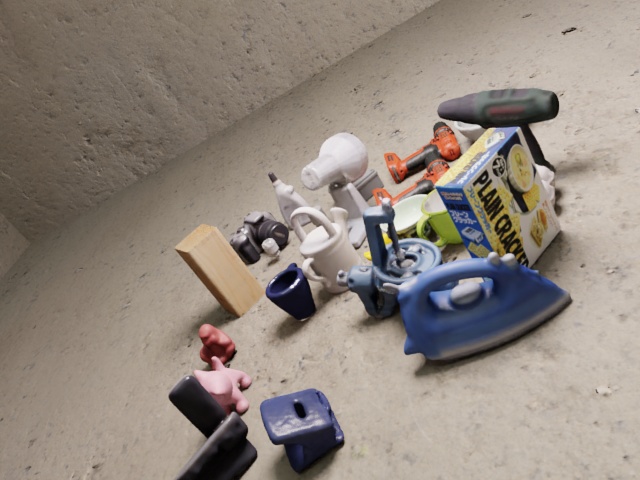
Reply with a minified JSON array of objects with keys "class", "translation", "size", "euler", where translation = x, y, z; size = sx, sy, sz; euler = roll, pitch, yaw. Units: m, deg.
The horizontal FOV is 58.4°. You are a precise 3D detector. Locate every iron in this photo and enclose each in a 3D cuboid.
[{"class":"iron","translation":[0.229,0.080,0.869],"size":[0.257,0.142,0.118],"euler":[-23,27,20]}]

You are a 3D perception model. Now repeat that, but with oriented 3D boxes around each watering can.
[{"class":"watering can","translation":[0.009,0.005,1.194],"size":[0.100,0.194,0.173],"euler":[-21,28,24]}]

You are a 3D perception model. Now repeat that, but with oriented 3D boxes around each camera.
[{"class":"camera","translation":[-0.157,-0.016,1.530],"size":[0.143,0.101,0.136],"euler":[-45,28,-22]}]

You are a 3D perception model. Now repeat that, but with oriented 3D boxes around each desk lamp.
[{"class":"desk lamp","translation":[0.049,-0.119,1.342],"size":[0.117,0.214,0.203],"euler":[-11,34,39]}]

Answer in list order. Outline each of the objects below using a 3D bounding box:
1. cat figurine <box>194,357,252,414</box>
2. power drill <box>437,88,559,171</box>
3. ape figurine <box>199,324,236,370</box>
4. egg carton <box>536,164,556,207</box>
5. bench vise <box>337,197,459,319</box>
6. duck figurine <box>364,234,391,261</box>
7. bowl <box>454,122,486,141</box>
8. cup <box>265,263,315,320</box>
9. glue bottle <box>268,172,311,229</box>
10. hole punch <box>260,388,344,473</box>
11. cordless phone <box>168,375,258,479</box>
[{"class":"cat figurine","translation":[-0.184,0.266,1.049],"size":[0.067,0.118,0.127],"euler":[-29,26,9]},{"class":"power drill","translation":[0.366,-0.207,1.134],"size":[0.228,0.209,0.076],"euler":[-8,36,42]},{"class":"ape figurine","translation":[-0.224,0.217,1.210],"size":[0.077,0.092,0.076],"euler":[-19,29,28]},{"class":"egg carton","translation":[0.367,-0.082,1.078],"size":[0.150,0.069,0.107],"euler":[-16,30,32]},{"class":"bench vise","translation":[0.108,0.038,0.990],"size":[0.207,0.220,0.121],"euler":[-26,27,16]},{"class":"duck figurine","translation":[0.137,0.024,1.138],"size":[0.104,0.086,0.077],"euler":[-30,26,7]},{"class":"bowl","translation":[0.413,-0.285,1.373],"size":[0.167,0.075,0.167],"euler":[-26,26,15]},{"class":"cup","translation":[-0.050,0.111,1.192],"size":[0.091,0.095,0.118],"euler":[-21,28,24]},{"class":"glue bottle","translation":[-0.087,-0.111,1.532],"size":[0.078,0.173,0.037],"euler":[-23,28,21]},{"class":"hole punch","translation":[-0.030,0.277,0.882],"size":[0.101,0.091,0.108],"euler":[-35,26,-3]},{"class":"cordless phone","translation":[-0.201,0.312,0.908],"size":[0.093,0.185,0.148],"euler":[2,43,50]}]
